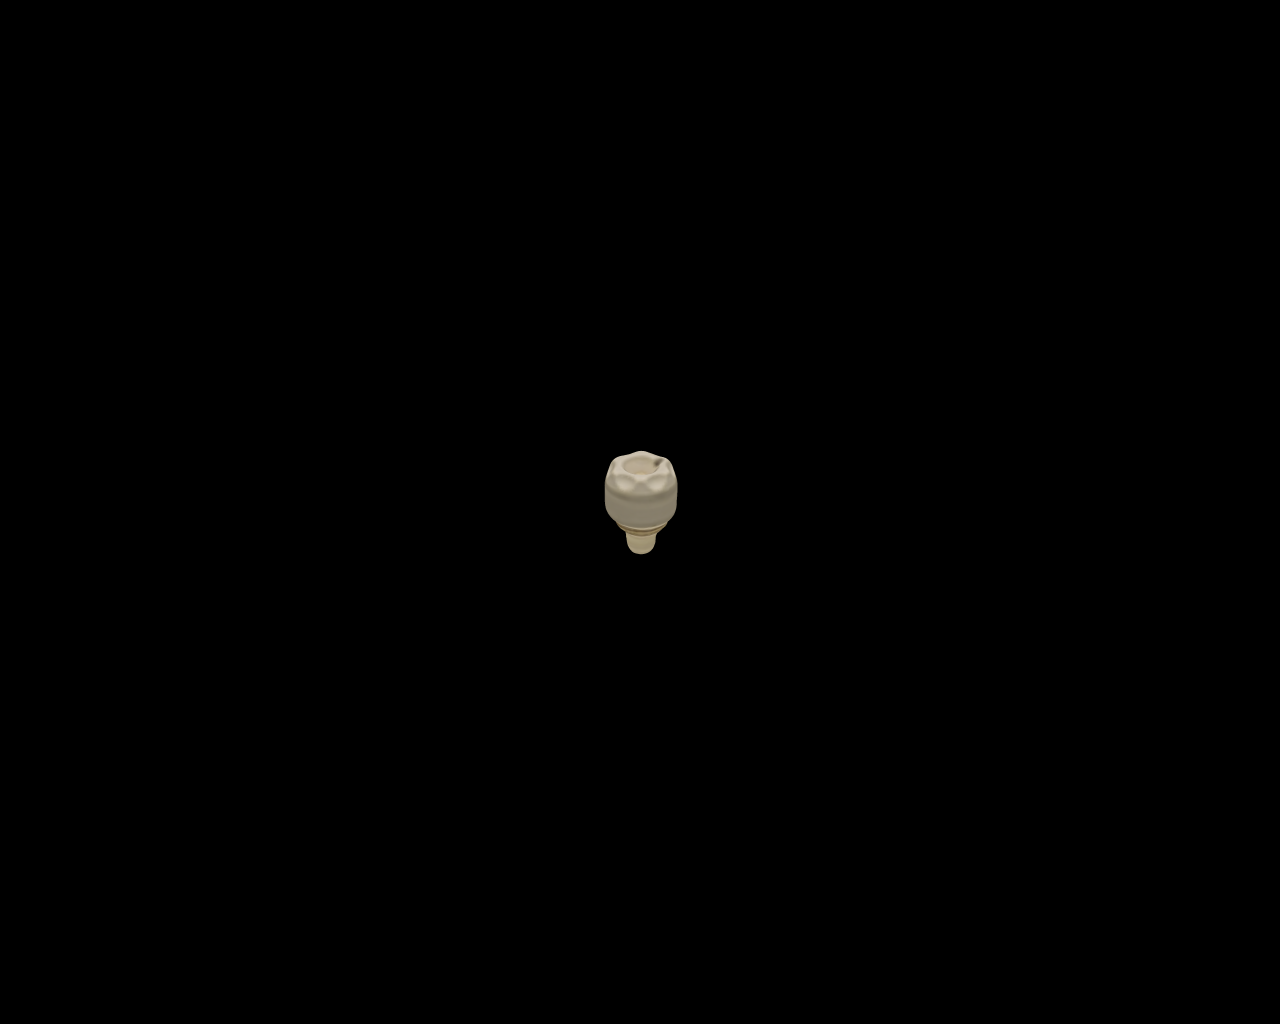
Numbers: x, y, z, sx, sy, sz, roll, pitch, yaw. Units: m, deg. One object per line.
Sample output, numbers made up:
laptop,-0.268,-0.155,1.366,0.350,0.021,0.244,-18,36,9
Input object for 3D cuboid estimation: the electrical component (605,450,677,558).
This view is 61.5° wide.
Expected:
electrical component,0.001,-0.003,0.650,0.043,0.062,0.043,0,31,0
